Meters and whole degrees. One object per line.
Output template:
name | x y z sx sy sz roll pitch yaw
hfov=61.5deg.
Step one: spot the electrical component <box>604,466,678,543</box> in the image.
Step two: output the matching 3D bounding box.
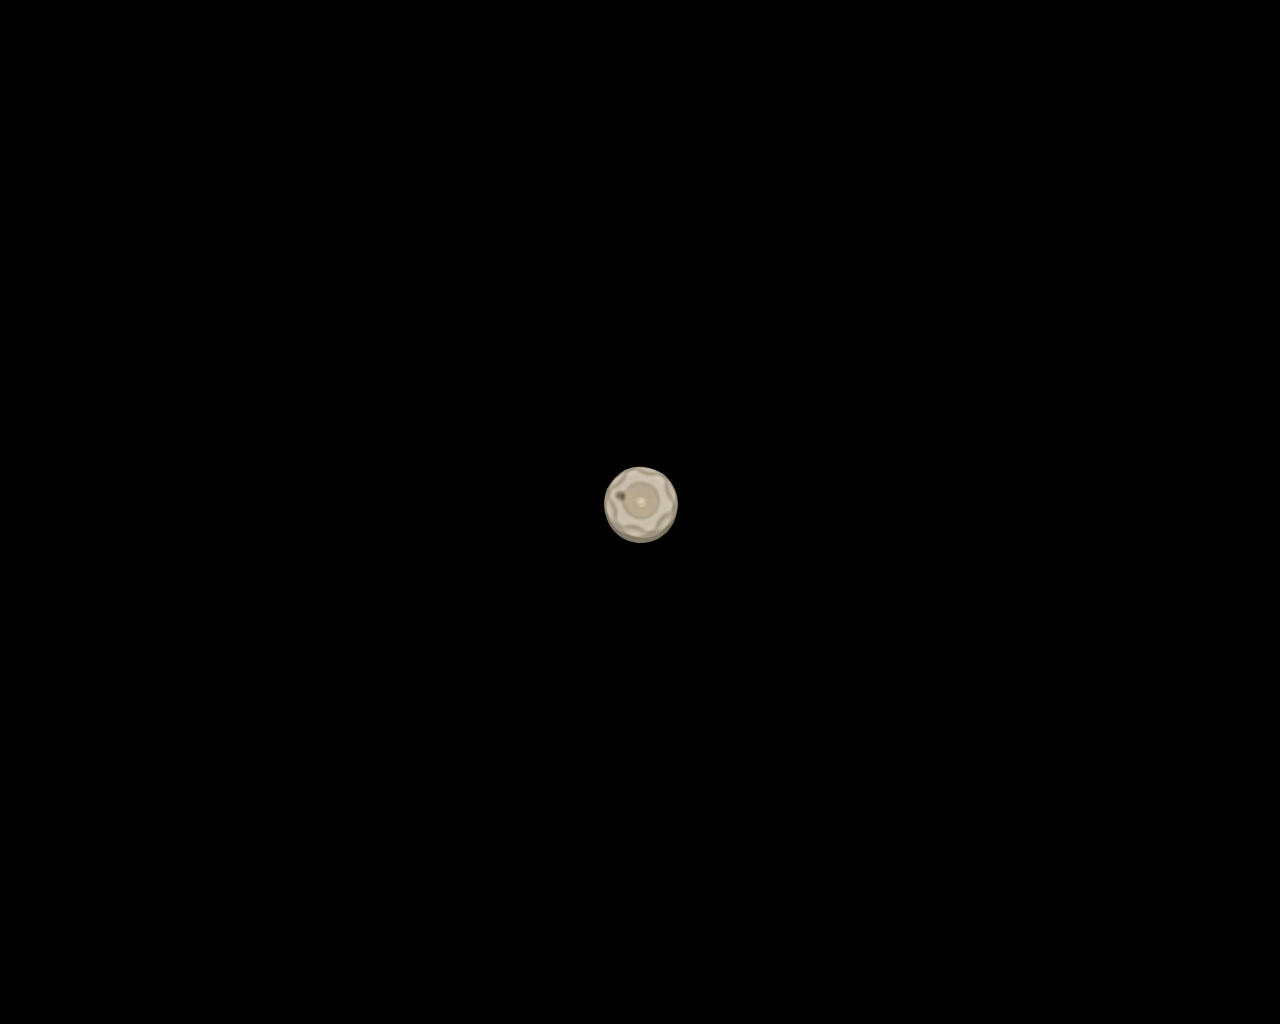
electrical component | 0.001 -0.003 0.650 0.043 0.043 0.062 0 -9 0
